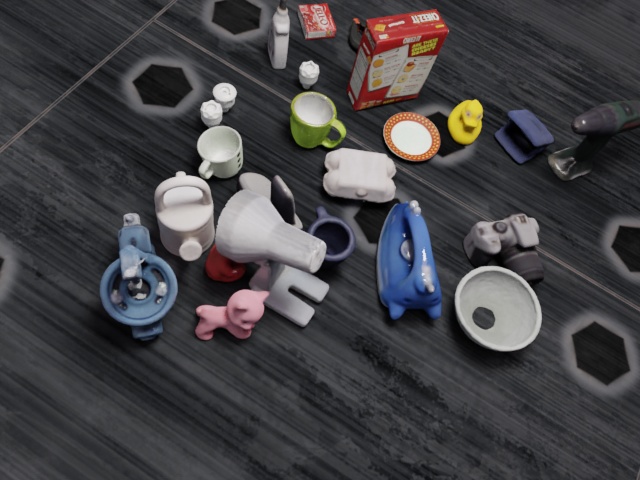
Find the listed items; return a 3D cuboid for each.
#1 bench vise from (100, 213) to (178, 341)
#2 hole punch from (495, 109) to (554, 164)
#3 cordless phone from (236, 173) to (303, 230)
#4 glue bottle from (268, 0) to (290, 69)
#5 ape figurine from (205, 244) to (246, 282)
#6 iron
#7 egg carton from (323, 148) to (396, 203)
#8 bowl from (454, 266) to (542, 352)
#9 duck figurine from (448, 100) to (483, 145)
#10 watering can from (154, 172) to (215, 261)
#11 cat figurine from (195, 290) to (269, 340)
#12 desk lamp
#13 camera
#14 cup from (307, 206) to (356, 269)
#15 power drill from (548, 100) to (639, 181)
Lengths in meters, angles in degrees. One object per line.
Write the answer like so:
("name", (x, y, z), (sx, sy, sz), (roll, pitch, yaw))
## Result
("bench vise", (-0.313, 0.044, 0.936), (0.122, 0.219, 0.207), (-26, 71, -20))
("hole punch", (0.466, -0.246, 1.287), (0.101, 0.091, 0.108), (-29, 72, -21))
("cordless phone", (-0.091, -0.087, 1.058), (0.094, 0.185, 0.147), (-33, 74, -22))
("glue bottle", (-0.086, -0.459, 1.247), (0.037, 0.173, 0.078), (-7, 65, -13))
("ape figurine", (-0.172, 0.033, 1.038), (0.076, 0.092, 0.077), (-15, 68, -16))
("iron", (0.174, 0.015, 1.080), (0.119, 0.141, 0.258), (0, 64, -10))
("egg carton", (0.081, -0.129, 1.174), (0.150, 0.069, 0.107), (6, 63, -7))
("bowl", (0.325, 0.138, 1.084), (0.167, 0.074, 0.167), (4, 64, -8))
("duck figurine", (0.334, -0.278, 1.282), (0.077, 0.086, 0.104), (12, 63, -4))
("watering can", (-0.234, -0.046, 1.008), (0.101, 0.194, 0.172), (-29, 72, -21))
("cat figurine", (-0.151, 0.123, 0.983), (0.128, 0.117, 0.067), (-2, 65, -11))
("desk lamp", (-0.074, 0.029, 0.989), (0.203, 0.213, 0.118), (30, 63, 5))
("camera", (0.380, 0.024, 1.135), (0.143, 0.101, 0.136), (-9, 66, -14))
("cup", (0.010, 0.004, 1.082), (0.092, 0.095, 0.117), (-14, 67, -16))
("power drill", (0.585, -0.218, 1.228), (0.230, 0.208, 0.075), (-21, 69, -19))
